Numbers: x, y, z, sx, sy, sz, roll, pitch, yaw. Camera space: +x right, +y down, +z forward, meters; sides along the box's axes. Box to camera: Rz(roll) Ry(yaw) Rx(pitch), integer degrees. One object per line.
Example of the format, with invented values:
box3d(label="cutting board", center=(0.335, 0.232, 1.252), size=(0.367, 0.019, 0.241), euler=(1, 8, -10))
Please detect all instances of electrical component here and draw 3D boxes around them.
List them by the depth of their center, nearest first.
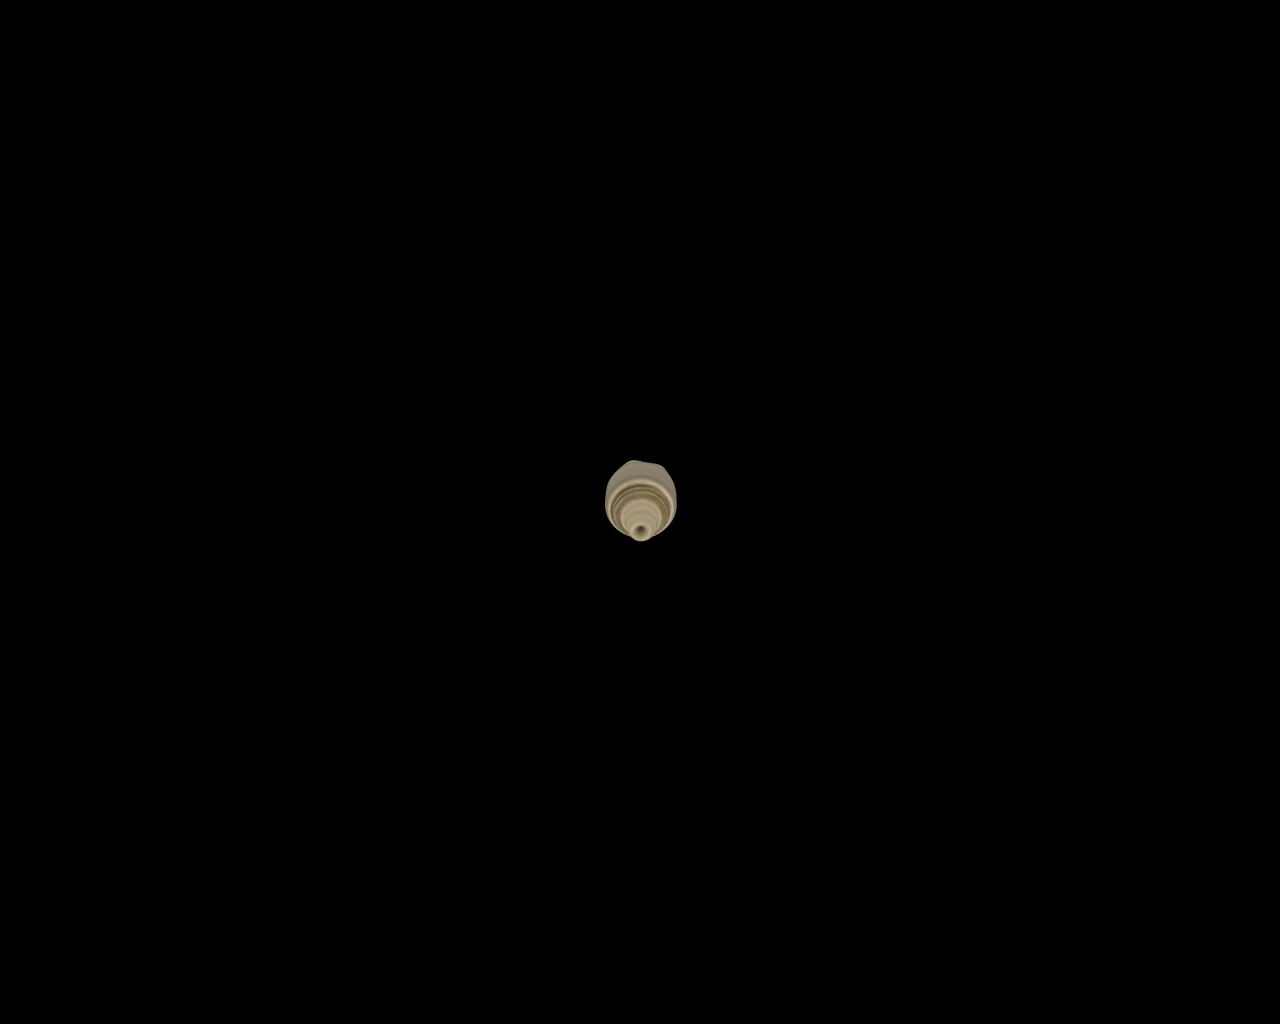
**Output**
box3d(label="electrical component", center=(0.001, -0.003, 0.650), size=(0.043, 0.043, 0.062), euler=(0, 28, 0))
